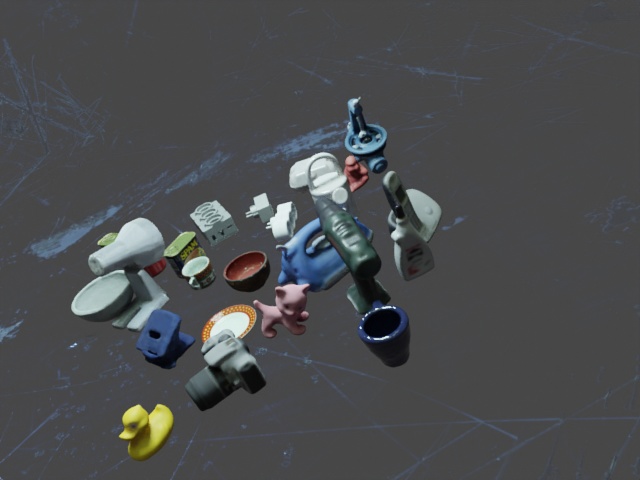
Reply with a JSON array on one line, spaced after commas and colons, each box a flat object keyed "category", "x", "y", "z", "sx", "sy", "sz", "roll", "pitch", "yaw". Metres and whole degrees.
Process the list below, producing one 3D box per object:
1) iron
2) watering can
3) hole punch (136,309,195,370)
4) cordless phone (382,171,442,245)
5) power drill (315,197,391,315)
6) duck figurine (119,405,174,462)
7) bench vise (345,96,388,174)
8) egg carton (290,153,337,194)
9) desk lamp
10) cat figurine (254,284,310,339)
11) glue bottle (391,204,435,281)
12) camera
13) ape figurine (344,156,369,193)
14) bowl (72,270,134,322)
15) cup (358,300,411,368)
[{"category": "iron", "x": 0.012, "y": 0.005, "z": 1.294, "sx": 0.259, "sy": 0.142, "sz": 0.118, "roll": -39, "pitch": 35, "yaw": -25}, {"category": "watering can", "x": 0.030, "y": -0.127, "z": 1.430, "sx": 0.101, "sy": 0.194, "sz": 0.172, "roll": -40, "pitch": 35, "yaw": -25}, {"category": "hole punch", "x": -0.345, "y": 0.216, "z": 1.253, "sx": 0.108, "sy": 0.091, "sz": 0.101, "roll": 7, "pitch": 42, "yaw": 39}, {"category": "cordless phone", "x": 0.197, "y": -0.088, "z": 1.274, "sx": 0.093, "sy": 0.185, "sz": 0.148, "roll": -1, "pitch": 38, "yaw": 31}, {"category": "power drill", "x": 0.066, "y": 0.037, "z": 1.147, "sx": 0.075, "sy": 0.209, "sz": 0.229, "roll": -28, "pitch": 32, "yaw": -7}, {"category": "duck figurine", "x": -0.325, "y": 0.341, "z": 1.057, "sx": 0.077, "sy": 0.086, "sz": 0.105, "roll": 2, "pitch": 39, "yaw": 34}, {"category": "bench vise", "x": 0.104, "y": -0.308, "z": 1.631, "sx": 0.122, "sy": 0.220, "sz": 0.206, "roll": -35, "pitch": 34, "yaw": -18}, {"category": "egg carton", "x": -0.018, "y": -0.196, "z": 1.683, "sx": 0.150, "sy": 0.069, "sz": 0.107, "roll": -17, "pitch": 32, "yaw": 9}, {"category": "desk lamp", "x": -0.460, "y": 0.081, "z": 1.411, "sx": 0.117, "sy": 0.214, "sz": 0.203, "roll": 0, "pitch": 38, "yaw": 33}, {"category": "cat figurine", "x": -0.075, "y": 0.135, "z": 1.176, "sx": 0.127, "sy": 0.118, "sz": 0.067, "roll": -11, "pitch": 34, "yaw": 19}, {"category": "glue bottle", "x": 0.179, "y": 0.000, "z": 1.164, "sx": 0.078, "sy": 0.173, "sz": 0.037, "roll": -29, "pitch": 32, "yaw": -9}, {"category": "camera", "x": -0.197, "y": 0.249, "z": 1.099, "sx": 0.137, "sy": 0.101, "sz": 0.142, "roll": -35, "pitch": 33, "yaw": -18}, {"category": "ape figurine", "x": 0.093, "y": -0.189, "z": 1.581, "sx": 0.077, "sy": 0.092, "sz": 0.076, "roll": -7, "pitch": 35, "yaw": 24}, {"category": "bowl", "x": -0.548, "y": 0.159, "z": 1.483, "sx": 0.167, "sy": 0.075, "sz": 0.167, "roll": -16, "pitch": 32, "yaw": 11}, {"category": "cup", "x": 0.120, "y": 0.171, "z": 1.020, "sx": 0.091, "sy": 0.095, "sz": 0.117, "roll": -20, "pitch": 32, "yaw": 5}]
